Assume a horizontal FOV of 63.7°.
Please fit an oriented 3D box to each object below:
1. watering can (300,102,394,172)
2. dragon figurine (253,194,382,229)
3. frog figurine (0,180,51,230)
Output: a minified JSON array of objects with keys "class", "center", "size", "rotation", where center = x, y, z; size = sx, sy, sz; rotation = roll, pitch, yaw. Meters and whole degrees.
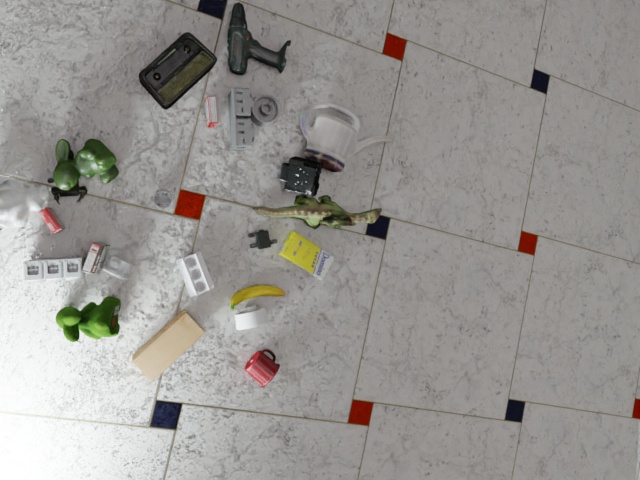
[{"class":"watering can","center":[0.082,-0.335,1.774],"size":[0.346,0.104,0.225],"rotation":[22,84,-16]},{"class":"dragon figurine","center":[0.005,-0.084,1.678],"size":[0.411,0.243,0.122],"rotation":[-2,97,-21]},{"class":"frog figurine","center":[-0.849,-0.104,1.451],"size":[0.160,0.121,0.139],"rotation":[-15,75,-7]}]
